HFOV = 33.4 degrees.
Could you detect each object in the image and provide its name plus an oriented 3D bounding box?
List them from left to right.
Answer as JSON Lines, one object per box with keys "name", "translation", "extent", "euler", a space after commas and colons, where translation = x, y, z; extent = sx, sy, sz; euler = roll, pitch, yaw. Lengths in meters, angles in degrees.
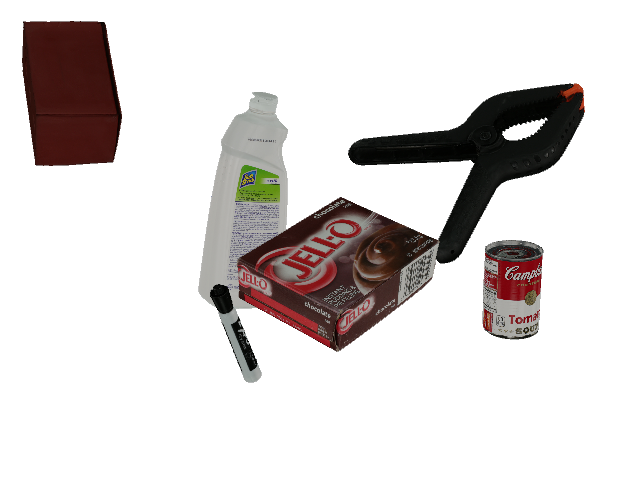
{"name": "foam brick", "translation": [-0.159, -0.093, 0.675], "extent": [0.051, 0.078, 0.053], "euler": [-4, -31, -20]}
{"name": "marker", "translation": [-0.084, 0.091, 1.051], "extent": [0.020, 0.121, 0.020], "euler": [-12, 35, 8]}
{"name": "bleach bottle", "translation": [-0.077, -0.047, 1.244], "extent": [0.102, 0.251, 0.068], "euler": [-1, 21, -33]}
{"name": "pudding box", "translation": [0.012, 0.020, 0.728], "extent": [0.090, 0.039, 0.113], "euler": [26, 39, 32]}
{"name": "clamp", "translation": [0.147, -0.071, 0.935], "extent": [0.210, 0.165, 0.036], "euler": [-24, -41, -4]}
{"name": "soup can", "translation": [0.227, 0.058, 1.268], "extent": [0.068, 0.102, 0.068], "euler": [-1, 18, 0]}
